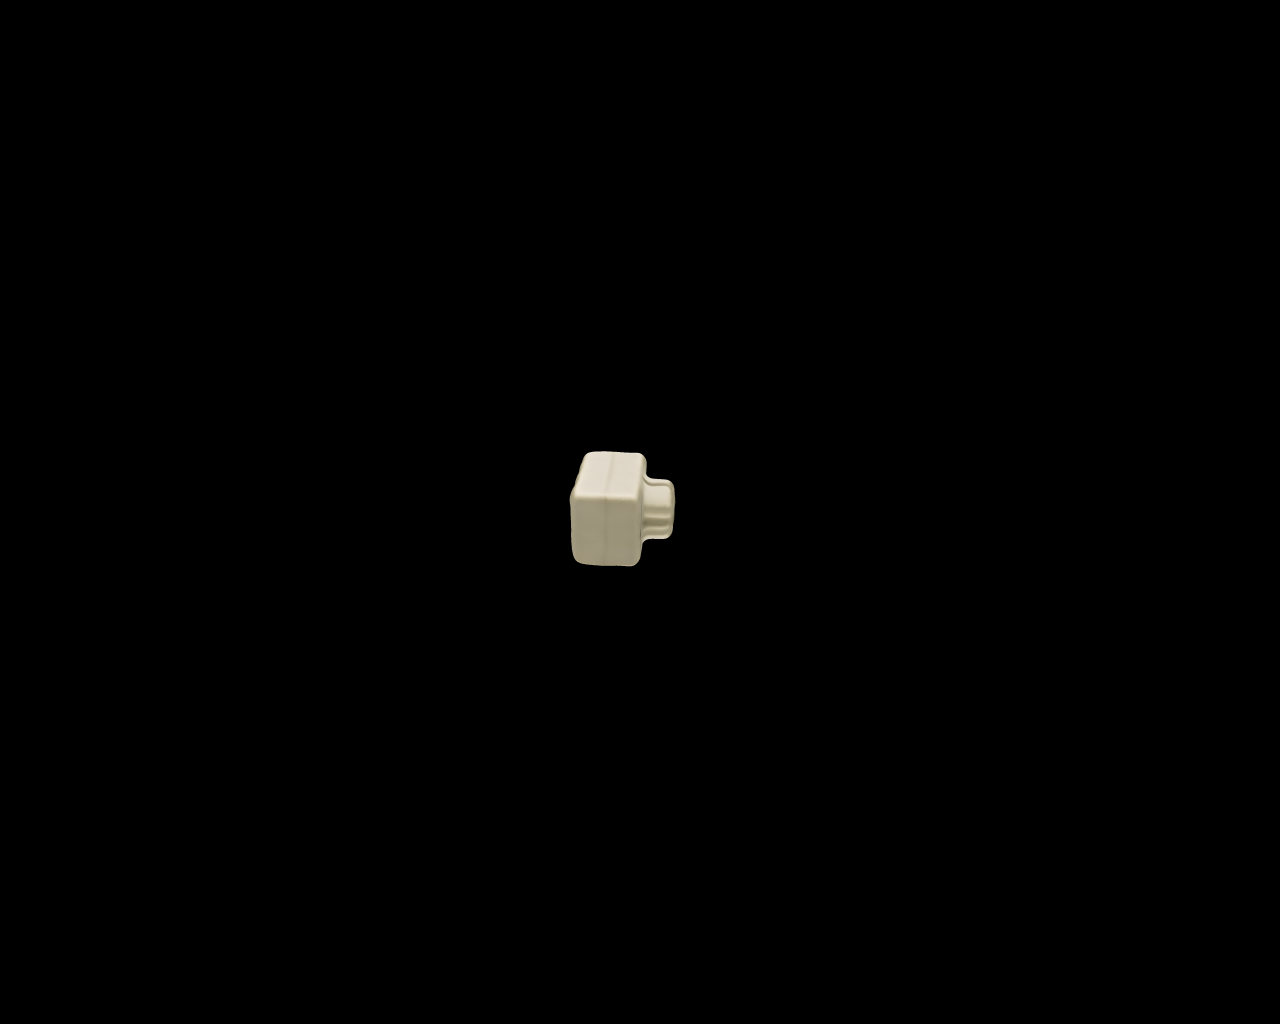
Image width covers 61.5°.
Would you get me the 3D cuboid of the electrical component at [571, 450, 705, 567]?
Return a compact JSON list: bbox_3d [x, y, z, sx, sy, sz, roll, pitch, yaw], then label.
[{"bbox_3d":[0.001,-0.003,0.650,0.077,0.047,0.066,2,27,3],"label":"electrical component"}]
